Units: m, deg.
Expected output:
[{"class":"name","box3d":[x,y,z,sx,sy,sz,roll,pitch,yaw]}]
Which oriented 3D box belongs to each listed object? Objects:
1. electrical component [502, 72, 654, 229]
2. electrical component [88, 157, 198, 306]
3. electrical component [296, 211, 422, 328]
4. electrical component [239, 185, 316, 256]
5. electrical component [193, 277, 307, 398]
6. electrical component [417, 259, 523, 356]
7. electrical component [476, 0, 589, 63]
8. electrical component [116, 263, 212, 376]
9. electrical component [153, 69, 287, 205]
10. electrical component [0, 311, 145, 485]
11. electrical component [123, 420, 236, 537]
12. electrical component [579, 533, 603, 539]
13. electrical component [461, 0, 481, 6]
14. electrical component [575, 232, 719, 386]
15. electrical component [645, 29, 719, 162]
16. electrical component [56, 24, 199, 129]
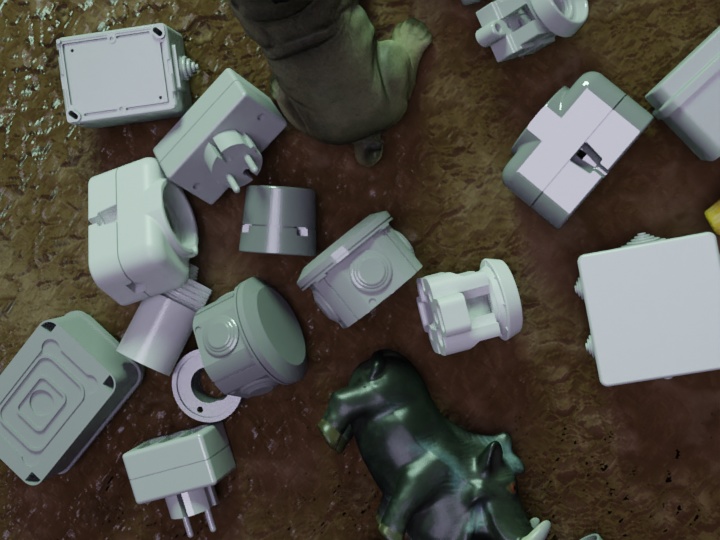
[{"class":"electrical component","box3d":[0.142,-0.082,0.718,0.059,0.054,0.095,41,102,7]},{"class":"electrical component","box3d":[-0.155,-0.030,0.772,0.059,0.053,0.095,-18,57,13]},{"class":"electrical component","box3d":[0.000,0.000,0.744,0.080,0.080,0.051,-39,91,13]},{"class":"electrical component","box3d":[-0.057,-0.035,0.767,0.055,0.055,0.047,4,92,12]},{"class":"electrical component","box3d":[-0.077,0.050,0.765,0.051,0.080,0.080,-26,88,19]},{"class":"electrical component","box3d":[0.075,0.025,0.734,0.057,0.078,0.058,-14,92,-8]},{"class":"electrical component","box3d":[0.116,-0.169,0.710,0.055,0.066,0.048,-25,89,47]},{"class":"electrical component","box3d":[-0.142,0.032,0.794,0.043,0.043,0.081,25,82,10]},{"class":"electrical component","box3d":[-0.092,-0.083,0.756,0.083,0.047,0.075,-45,47,12]},{"class":"electrical component","box3d":[-0.227,0.095,0.813,0.078,0.057,0.113,42,102,7]},{"class":"electrical component","box3d":[-0.128,0.160,0.801,0.066,0.047,0.076,-17,91,13]},{"class":"electrical component","box3d":[0.157,0.237,0.745,0.079,0.043,0.077,-39,86,13]},{"class":"electrical component","box3d":[0.088,-0.204,0.729,0.046,0.040,0.040,-13,91,7]},{"class":"electrical component","box3d":[0.197,0.024,0.717,0.100,0.048,0.099,-11,92,13]},{"class":"electrical component","box3d":[0.242,-0.128,0.680,0.113,0.078,0.057,-44,87,12]},{"class":"electrical component","box3d":[-0.162,-0.140,0.781,0.096,0.061,0.061,-7,93,5]}]
